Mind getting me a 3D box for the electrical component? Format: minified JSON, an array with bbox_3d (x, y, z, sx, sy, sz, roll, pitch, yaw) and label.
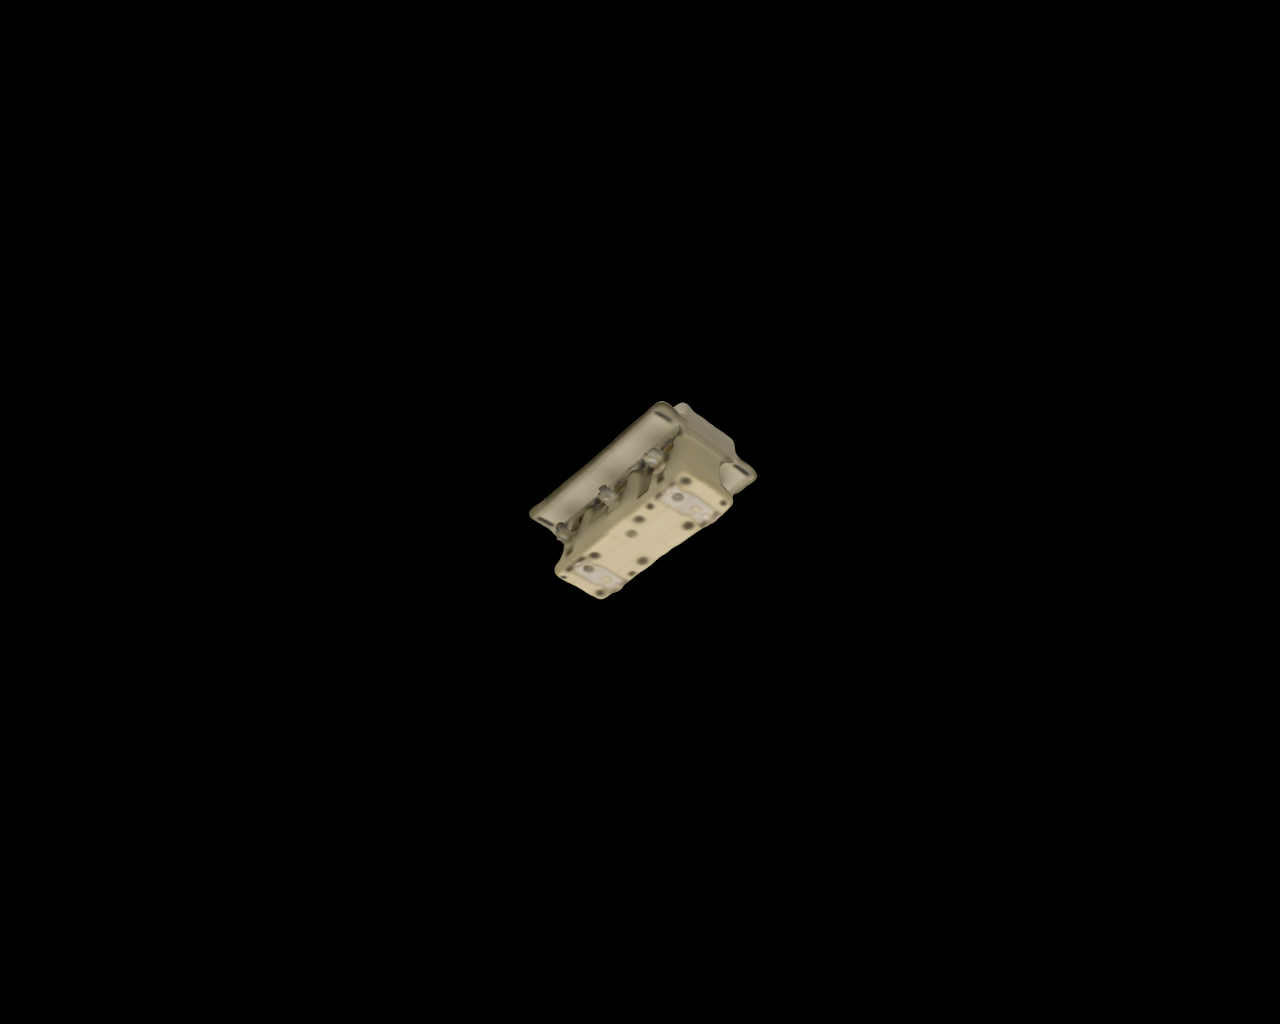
[{"bbox_3d":[0.001,-0.003,0.650,0.078,0.063,0.121,33,-54,-29],"label":"electrical component"}]
